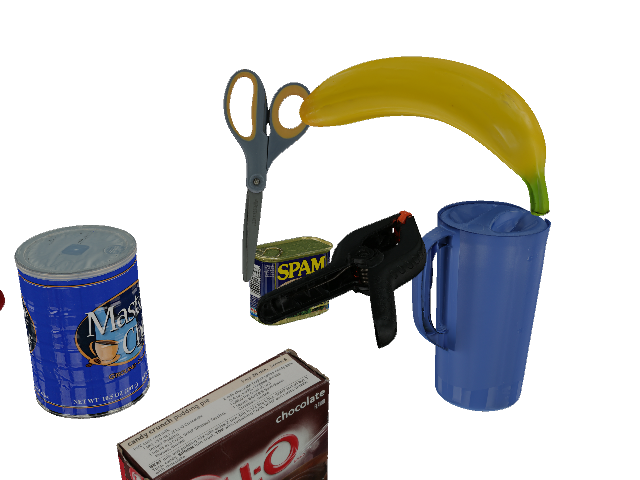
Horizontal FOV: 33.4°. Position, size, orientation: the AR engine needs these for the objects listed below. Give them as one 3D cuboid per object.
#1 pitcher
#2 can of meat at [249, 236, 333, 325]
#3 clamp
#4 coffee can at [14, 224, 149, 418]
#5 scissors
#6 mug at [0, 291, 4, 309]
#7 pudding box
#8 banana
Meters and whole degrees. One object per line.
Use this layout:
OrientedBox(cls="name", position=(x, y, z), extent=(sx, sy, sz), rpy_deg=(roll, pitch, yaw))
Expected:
OrientedBox(cls="pitcher", position=(0.191, 0.081, 1.296), extent=(0.149, 0.243, 0.144), rpy_deg=(7, 20, 13))
OrientedBox(cls="can of meat", position=(-0.036, 0.047, 1.257), extent=(0.101, 0.084, 0.058), rpy_deg=(-11, 20, -35))
OrientedBox(cls="clamp", position=(0.043, 0.030, 0.866), extent=(0.120, 0.039, 0.171), rpy_deg=(21, 44, 33))
OrientedBox(cls="coffee can", position=(-0.207, 0.070, 0.939), extent=(0.103, 0.140, 0.103), rpy_deg=(-1, 24, 0))
OrientedBox(cls="scissors", position=(-0.044, -0.067, 1.030), extent=(0.096, 0.202, 0.016), rpy_deg=(-10, 3, -7))
OrientedBox(cls="mug", position=(-0.247, 0.075, 0.637), extent=(0.093, 0.081, 0.117), rpy_deg=(20, 24, 36))
OrientedBox(cls="pudding box", position=(-0.048, 0.120, 0.559), extent=(0.113, 0.090, 0.039), rpy_deg=(-29, 46, -33))
OrientedBox(cls="banana", position=(0.064, -0.080, 0.657), extent=(0.198, 0.069, 0.037), rpy_deg=(27, 5, 39))
